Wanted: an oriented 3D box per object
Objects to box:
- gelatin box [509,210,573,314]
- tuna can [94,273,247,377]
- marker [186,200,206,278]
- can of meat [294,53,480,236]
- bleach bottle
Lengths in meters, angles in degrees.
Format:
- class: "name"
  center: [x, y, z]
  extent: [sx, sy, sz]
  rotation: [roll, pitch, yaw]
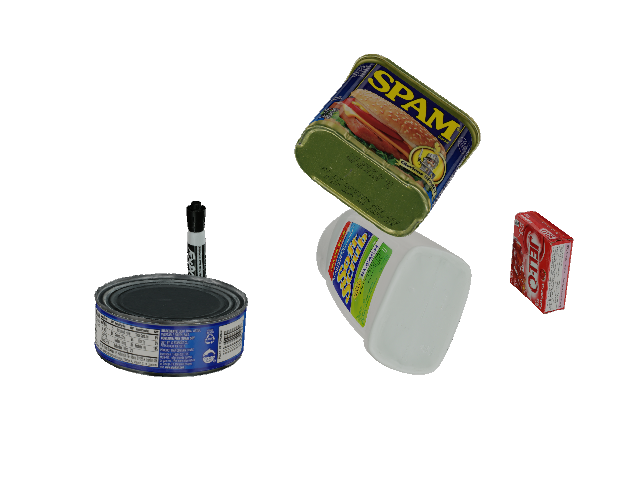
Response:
- class: "gelatin box"
  center: [0.236, 0.023, 1.151]
  extent: [0.030, 0.089, 0.073]
  rotation: [-11, 30, -18]
- class: "tuna can"
  center: [-0.085, 0.047, 0.605]
  extent: [0.086, 0.034, 0.086]
  rotation: [4, 15, -1]
- class: "marker"
  center: [-0.121, 0.019, 1.042]
  extent: [0.020, 0.121, 0.020]
  rotation: [1, 24, -1]
- class: "can of meat"
  center: [0.044, -0.063, 0.712]
  extent: [0.102, 0.083, 0.058]
  rotation: [36, -39, 2]
- class: "bleach bottle"
  center: [0.044, 0.031, 0.918]
  extent: [0.068, 0.102, 0.251]
  rotation: [20, 4, -18]
